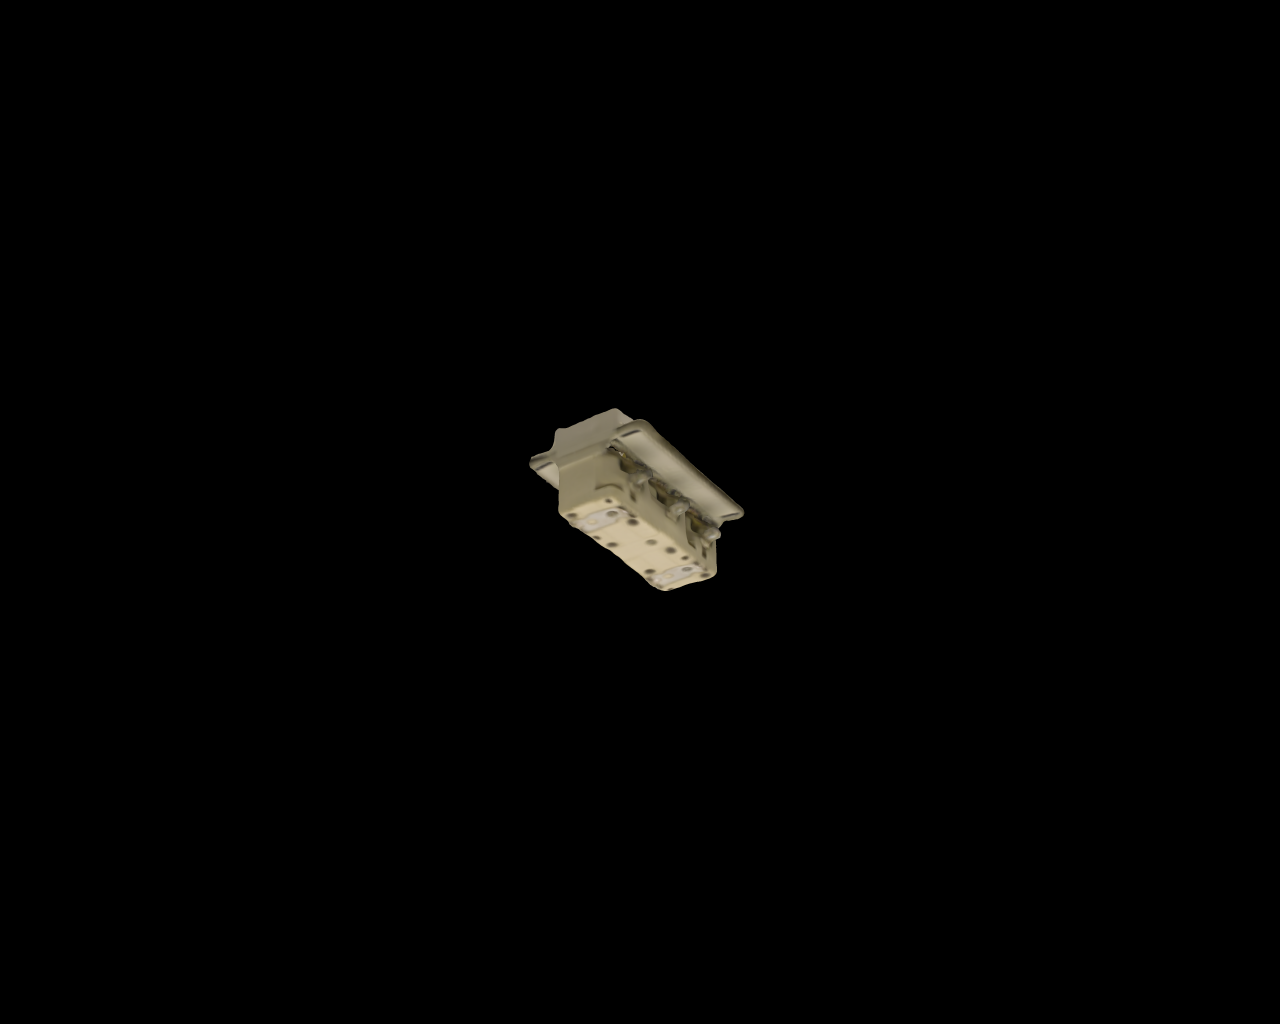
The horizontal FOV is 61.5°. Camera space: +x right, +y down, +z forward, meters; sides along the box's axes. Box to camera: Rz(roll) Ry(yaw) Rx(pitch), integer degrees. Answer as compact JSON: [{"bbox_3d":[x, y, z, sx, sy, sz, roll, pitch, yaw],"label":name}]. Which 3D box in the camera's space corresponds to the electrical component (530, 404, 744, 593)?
[{"bbox_3d":[0.001,-0.003,0.650,0.078,0.063,0.121,-18,-35,27],"label":"electrical component"}]
